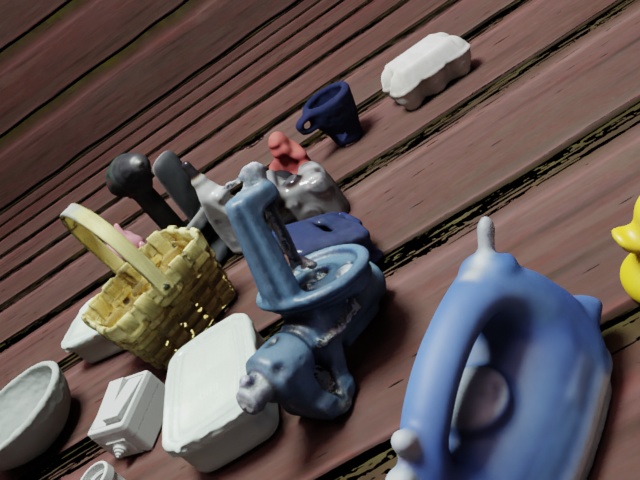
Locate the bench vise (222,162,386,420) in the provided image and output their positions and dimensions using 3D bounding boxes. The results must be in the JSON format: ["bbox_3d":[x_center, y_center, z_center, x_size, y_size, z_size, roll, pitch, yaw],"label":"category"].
[{"bbox_3d":[-0.022,0.047,0.530,0.121,0.220,0.207,-22,32,26],"label":"bench vise"}]

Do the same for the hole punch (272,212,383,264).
[{"bbox_3d":[0.006,0.003,0.701,0.101,0.091,0.108,-41,29,-8],"label":"hole punch"}]

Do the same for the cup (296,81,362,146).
[{"bbox_3d":[0.022,-0.201,0.985,0.118,0.095,0.091,-44,29,-13],"label":"cup"}]

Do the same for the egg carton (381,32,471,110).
[{"bbox_3d":[0.177,-0.288,0.966,0.150,0.069,0.107,-35,28,4],"label":"egg carton"}]

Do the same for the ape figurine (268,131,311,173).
[{"bbox_3d":[-0.058,-0.147,0.996,0.077,0.092,0.076,-9,39,41],"label":"ape figurine"}]

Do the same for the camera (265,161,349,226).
[{"bbox_3d":[-0.047,-0.069,0.858,0.143,0.101,0.136,-31,29,10],"label":"camera"}]

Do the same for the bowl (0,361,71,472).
[{"bbox_3d":[-0.410,0.258,0.805,0.167,0.075,0.167,-27,30,17],"label":"bowl"}]

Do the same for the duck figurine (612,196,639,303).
[{"bbox_3d":[0.270,-0.006,0.425,0.104,0.086,0.077,-25,30,20],"label":"duck figurine"}]

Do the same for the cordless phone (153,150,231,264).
[{"bbox_3d":[-0.223,-0.038,0.920,0.093,0.185,0.148,-12,37,38],"label":"cordless phone"}]

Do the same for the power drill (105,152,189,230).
[{"bbox_3d":[-0.295,-0.070,1.023,0.076,0.209,0.228,-49,31,-21],"label":"power drill"}]

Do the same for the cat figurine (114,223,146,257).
[{"bbox_3d":[-0.326,0.022,1.017,0.127,0.118,0.067,2,47,49],"label":"cat figurine"}]

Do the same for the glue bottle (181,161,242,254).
[{"bbox_3d":[-0.151,-0.052,0.872,0.077,0.173,0.037,-9,39,41],"label":"glue bottle"}]

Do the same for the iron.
[{"bbox_3d":[0.100,0.113,0.379,0.118,0.142,0.259,-5,42,45],"label":"iron"}]
